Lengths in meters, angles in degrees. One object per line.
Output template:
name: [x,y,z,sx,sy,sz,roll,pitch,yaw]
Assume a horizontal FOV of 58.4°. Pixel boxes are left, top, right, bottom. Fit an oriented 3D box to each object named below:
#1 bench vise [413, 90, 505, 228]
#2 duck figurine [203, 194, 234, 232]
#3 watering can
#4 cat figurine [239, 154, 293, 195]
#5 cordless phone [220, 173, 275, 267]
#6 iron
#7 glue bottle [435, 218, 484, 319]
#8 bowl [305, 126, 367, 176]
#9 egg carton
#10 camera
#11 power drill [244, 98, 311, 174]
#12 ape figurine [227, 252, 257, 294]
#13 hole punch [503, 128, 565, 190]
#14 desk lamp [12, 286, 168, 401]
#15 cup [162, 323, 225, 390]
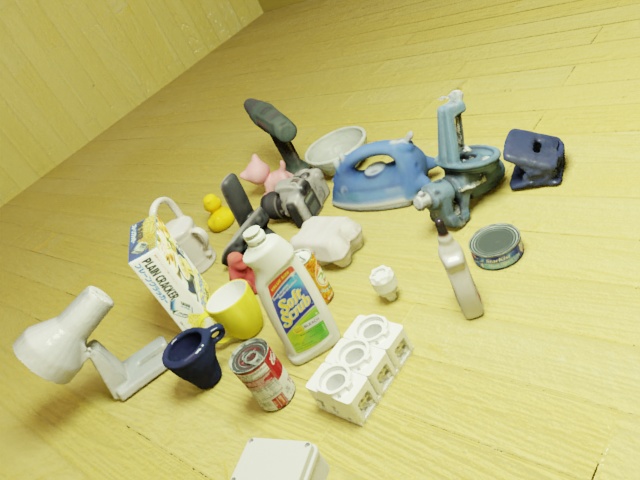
bench vise: [0.249,-0.144,1.039,0.121,0.220,0.208,3,43,40]
duck figurine: [-0.269,-0.077,1.477,0.077,0.086,0.104,-27,31,3]
watering can: [-0.338,-0.010,1.330,0.172,0.194,0.101,-20,32,14]
cat figurine: [-0.136,-0.170,1.476,0.127,0.118,0.067,-12,35,25]
cordless phone: [-0.189,-0.043,1.270,0.093,0.185,0.148,-4,39,34]
iron: [0.113,-0.148,1.227,0.257,0.142,0.119,-9,36,29]
glue bottle: [0.203,0.036,0.860,0.037,0.173,0.078,-22,32,11]
bowl: [0.050,-0.211,1.431,0.167,0.075,0.167,-20,32,14]
egg carton: [0.011,0.004,1.157,0.149,0.070,0.107,2,43,40]
camera: [-0.069,-0.104,1.345,0.136,0.101,0.143,-6,38,33]
power drill: [-0.111,-0.268,1.511,0.076,0.209,0.228,-36,32,-13]
ape figurine: [-0.160,0.065,1.182,0.075,0.092,0.078,-3,40,35]
hole punch: [0.400,-0.159,1.067,0.100,0.091,0.109,-6,38,32]
desk lamp: [-0.420,0.200,1.073,0.203,0.214,0.117,-36,32,-12]
cup: [-0.204,0.207,1.007,0.118,0.095,0.091,-36,32,-12]
